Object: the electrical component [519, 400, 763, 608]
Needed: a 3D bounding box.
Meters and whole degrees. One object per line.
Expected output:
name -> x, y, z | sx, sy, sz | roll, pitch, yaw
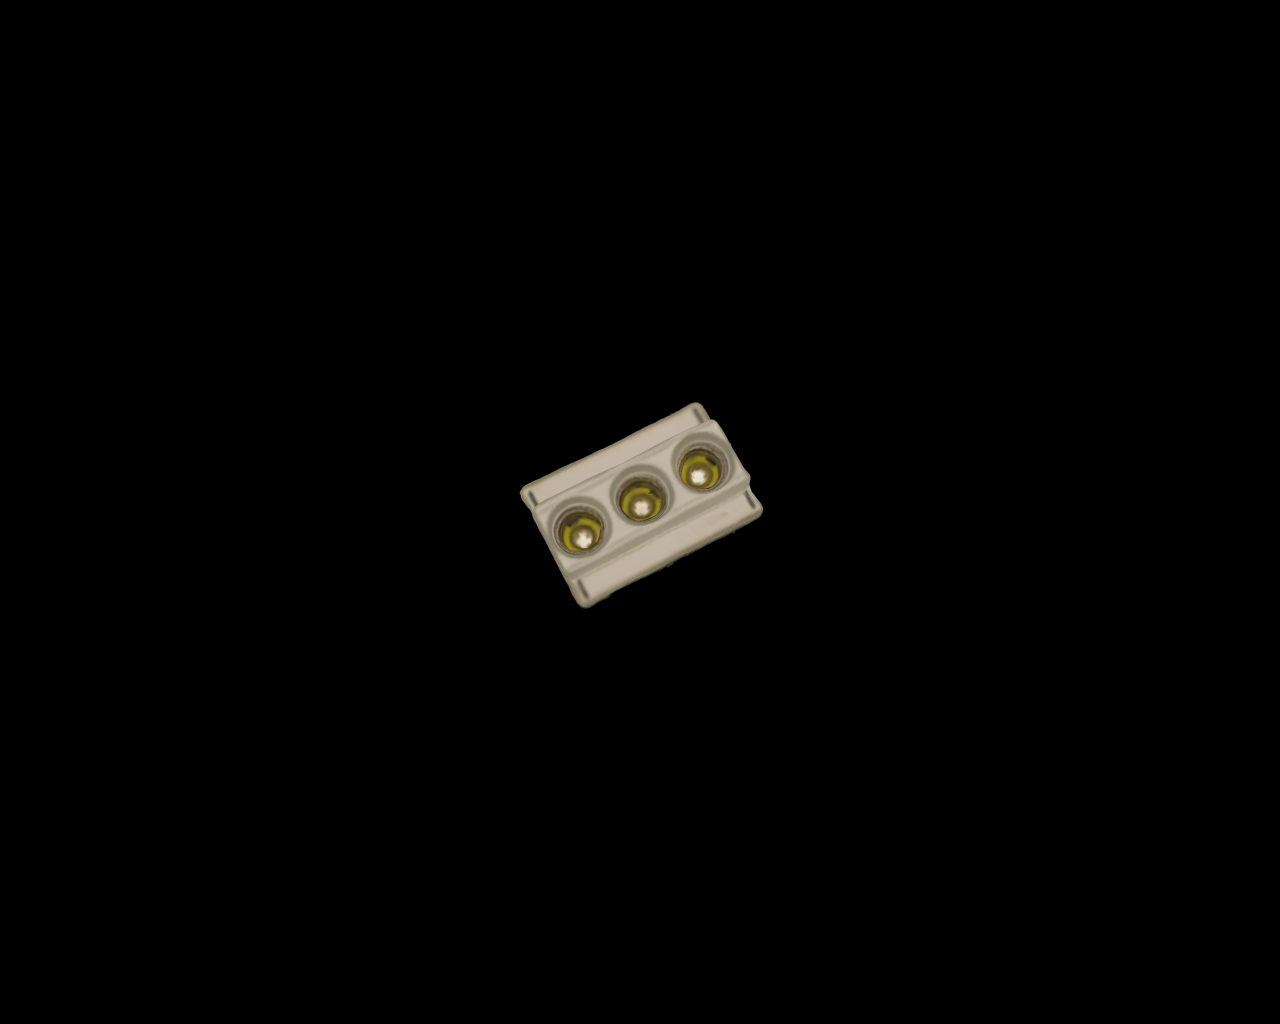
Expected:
electrical component -> 0.001, -0.003, 0.650 | 0.121, 0.079, 0.063 | -27, -14, -7
